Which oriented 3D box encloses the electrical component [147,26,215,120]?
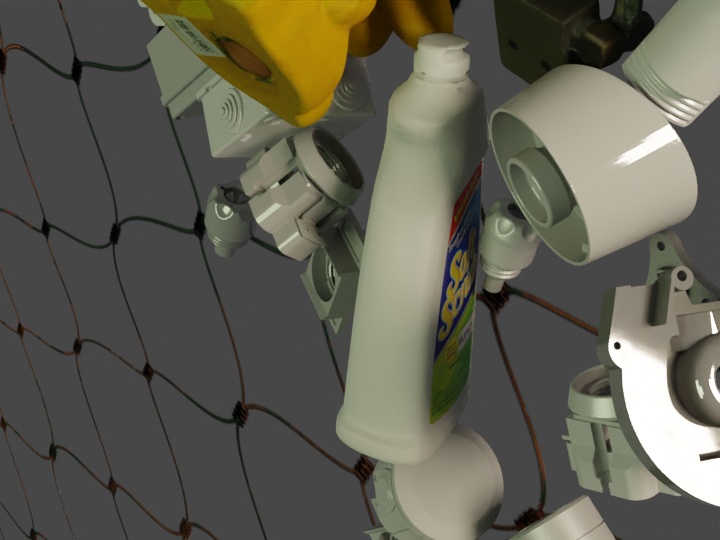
[{"bbox_3d":[-0.092,-0.154,0.761,0.113,0.078,0.057,-22,85,55],"label":"electrical component"}]

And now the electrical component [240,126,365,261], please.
[{"bbox_3d":[-0.034,-0.054,0.684,0.057,0.058,0.078,-37,56,22],"label":"electrical component"}]

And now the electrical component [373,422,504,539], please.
[{"bbox_3d":[0.051,0.144,0.718,0.080,0.080,0.051,63,149,9],"label":"electrical component"}]

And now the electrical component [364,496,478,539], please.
[{"bbox_3d":[0.046,0.190,0.759,0.042,0.064,0.081,-31,81,55],"label":"electrical component"}]

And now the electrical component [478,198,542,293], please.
[{"bbox_3d":[0.086,-0.012,0.633,0.035,0.035,0.061,46,141,30],"label":"electrical component"}]

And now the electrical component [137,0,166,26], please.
[{"bbox_3d":[-0.122,-0.210,0.791,0.078,0.057,0.058,16,119,49],"label":"electrical component"}]

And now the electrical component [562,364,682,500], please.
[{"bbox_3d":[0.145,0.084,0.582,0.078,0.058,0.057,4,112,52],"label":"electrical component"}]

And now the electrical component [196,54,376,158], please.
[{"bbox_3d":[-0.048,-0.109,0.709,0.100,0.100,0.048,-25,73,54],"label":"electrical component"}]

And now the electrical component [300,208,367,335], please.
[{"bbox_3d":[0.000,0.000,0.726,0.042,0.064,0.081,62,147,35],"label":"electrical component"}]

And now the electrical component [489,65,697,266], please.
[{"bbox_3d":[0.112,-0.053,0.541,0.099,0.064,0.099,59,172,13],"label":"electrical component"}]

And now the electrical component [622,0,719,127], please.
[{"bbox_3d":[0.154,-0.100,0.491,0.043,0.043,0.081,58,143,16],"label":"electrical component"}]

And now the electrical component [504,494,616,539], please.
[{"bbox_3d":[0.117,0.200,0.679,0.073,0.052,0.138,59,143,15],"label":"electrical component"}]

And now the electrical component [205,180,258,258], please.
[{"bbox_3d":[-0.104,-0.037,0.864,0.043,0.043,0.062,48,140,28],"label":"electrical component"}]
